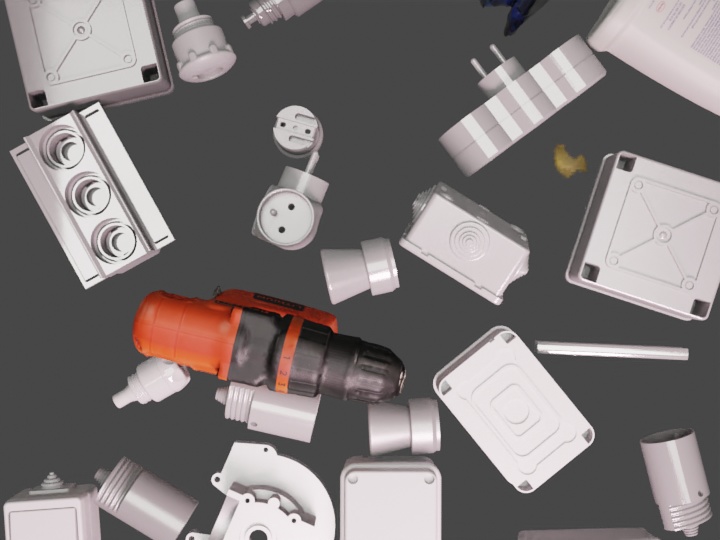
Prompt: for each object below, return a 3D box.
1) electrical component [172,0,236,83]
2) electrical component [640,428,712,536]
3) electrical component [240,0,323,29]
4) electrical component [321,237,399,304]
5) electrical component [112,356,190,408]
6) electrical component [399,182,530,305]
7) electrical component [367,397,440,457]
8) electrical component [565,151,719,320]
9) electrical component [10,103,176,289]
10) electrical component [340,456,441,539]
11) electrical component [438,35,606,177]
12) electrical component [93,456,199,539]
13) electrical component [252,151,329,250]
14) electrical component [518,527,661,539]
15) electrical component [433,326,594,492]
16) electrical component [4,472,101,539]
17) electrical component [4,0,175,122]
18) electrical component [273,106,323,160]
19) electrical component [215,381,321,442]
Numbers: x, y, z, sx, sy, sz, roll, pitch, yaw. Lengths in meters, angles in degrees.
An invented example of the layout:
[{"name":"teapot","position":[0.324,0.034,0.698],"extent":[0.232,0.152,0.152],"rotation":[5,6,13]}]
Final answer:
[{"name":"electrical component","position":[-0.129,-0.184,0.856],"extent":[0.048,0.048,0.062],"rotation":[-21,83,0]},{"name":"electrical component","position":[0.253,0.171,0.853],"extent":[0.043,0.043,0.081],"rotation":[-14,90,0]},{"name":"electrical component","position":[-0.060,-0.219,0.857],"extent":[0.078,0.040,0.040],"rotation":[-35,90,0]},{"name":"electrical component","position":[0.000,0.000,0.854],"extent":[0.055,0.045,0.045],"rotation":[-12,90,0]},{"name":"electrical component","position":[-0.169,0.090,0.859],"extent":[0.061,0.035,0.035],"rotation":[-30,90,3]},{"name":"electrical component","position":[0.083,-0.024,0.828],"extent":[0.100,0.099,0.048],"rotation":[32,103,0]},{"name":"electrical component","position":[0.034,0.124,0.853],"extent":[0.055,0.045,0.045],"rotation":[-3,90,0]},{"name":"electrical component","position":[0.232,-0.026,0.847],"extent":[0.109,0.056,0.108],"rotation":[18,90,0]},{"name":"electrical component","position":[-0.207,-0.057,0.846],"extent":[0.079,0.063,0.121],"rotation":[-29,90,0]},{"name":"electrical component","position":[0.024,0.206,0.847],"extent":[0.078,0.057,0.113],"rotation":[0,90,0]},{"name":"electrical component","position":[0.118,-0.143,0.850],"extent":[0.138,0.052,0.073],"rotation":[-37,90,-1]},{"name":"electrical component","position":[-0.174,0.182,0.854],"extent":[0.081,0.043,0.043],"rotation":[31,90,0]},{"name":"electrical component","position":[-0.049,-0.055,0.838],"extent":[0.044,0.077,0.079],"rotation":[23,89,0]},{"name":"electrical component","position":[0.182,0.262,0.847],"extent":[0.109,0.056,0.108],"rotation":[-2,90,0]},{"name":"electrical component","position":[0.120,0.108,0.847],"extent":[0.078,0.057,0.113],"rotation":[-39,90,0]},{"name":"electrical component","position":[-0.242,0.209,0.846],"extent":[0.062,0.061,0.096],"rotation":[-4,90,0]},{"name":"electrical component","position":[-0.214,-0.184,0.850],"extent":[0.109,0.056,0.108],"rotation":[-13,90,0]},{"name":"electrical component","position":[-0.050,-0.110,0.854],"extent":[0.040,0.046,0.040],"rotation":[0,90,0]},{"name":"electrical component","position":[-0.074,0.107,0.854],"extent":[0.081,0.043,0.043],"rotation":[13,90,0]}]
